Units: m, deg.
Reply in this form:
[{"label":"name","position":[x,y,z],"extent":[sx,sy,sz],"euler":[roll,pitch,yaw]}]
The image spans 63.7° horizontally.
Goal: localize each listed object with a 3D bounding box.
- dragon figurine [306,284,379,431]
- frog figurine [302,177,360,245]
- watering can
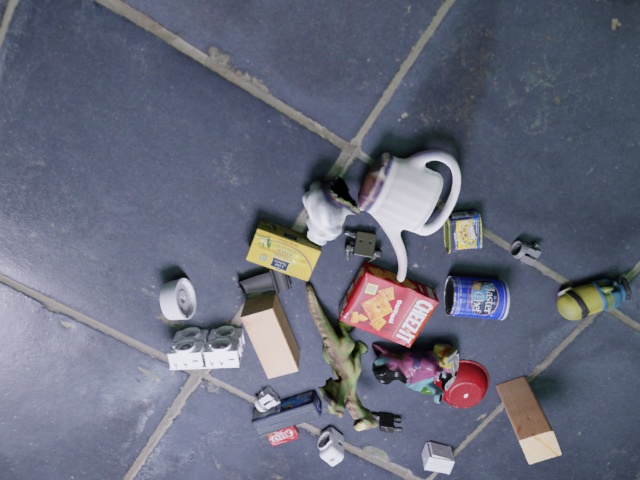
[{"label":"dragon figurine","position":[0.044,0.333,1.339],"extent":[0.121,0.248,0.405],"euler":[-25,113,18]},{"label":"frog figurine","position":[0.004,-0.062,1.238],"extent":[0.157,0.123,0.139],"euler":[-46,72,28]},{"label":"watering can","position":[0.191,-0.068,1.232],"extent":[0.224,0.106,0.342],"euler":[22,111,-7]}]
